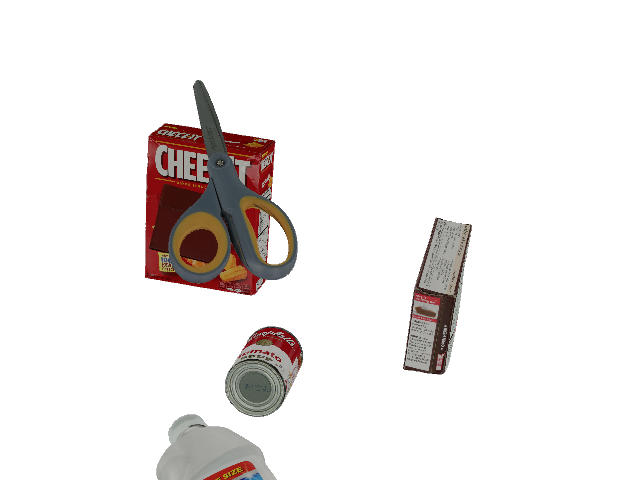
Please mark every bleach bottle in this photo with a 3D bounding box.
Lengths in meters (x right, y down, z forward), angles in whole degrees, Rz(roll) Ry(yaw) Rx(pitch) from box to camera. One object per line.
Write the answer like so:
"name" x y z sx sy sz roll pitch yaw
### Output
"bleach bottle" -0.061 0.206 0.716 0.102 0.068 0.251 -15 34 -18

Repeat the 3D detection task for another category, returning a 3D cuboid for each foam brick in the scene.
"foam brick" -0.126 -0.015 1.059 0.078 0.051 0.053 15 26 -8

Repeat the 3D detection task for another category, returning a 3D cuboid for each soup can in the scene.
"soup can" -0.062 0.143 1.173 0.068 0.068 0.102 0 15 10

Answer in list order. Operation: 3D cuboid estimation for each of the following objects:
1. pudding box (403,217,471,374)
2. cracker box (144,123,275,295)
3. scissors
"pudding box" 0.103 0.048 0.928 0.039 0.090 0.113 9 35 9
"cracker box" -0.155 -0.041 1.474 0.164 0.214 0.072 10 23 11
"scissors" -0.086 -0.041 0.766 0.096 0.202 0.016 -23 -36 -19
